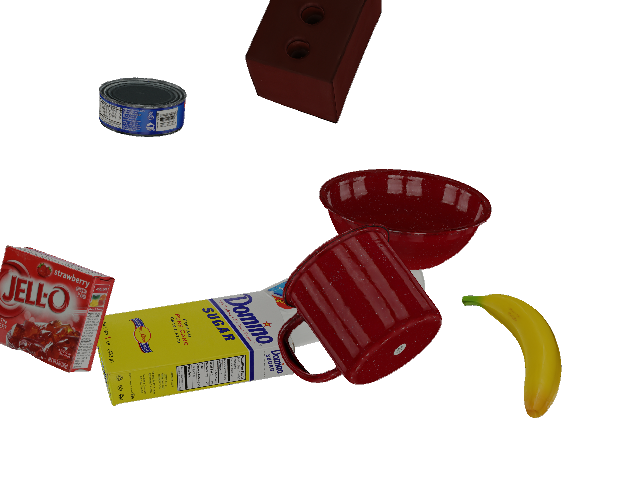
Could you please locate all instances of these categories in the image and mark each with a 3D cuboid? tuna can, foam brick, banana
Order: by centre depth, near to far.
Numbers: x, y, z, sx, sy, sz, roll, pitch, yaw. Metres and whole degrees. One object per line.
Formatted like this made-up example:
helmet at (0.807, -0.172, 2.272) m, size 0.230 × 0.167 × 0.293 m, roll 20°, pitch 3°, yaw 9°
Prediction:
foam brick at (-0.002, -0.117, 0.606) m, size 0.053 × 0.078 × 0.051 m, roll 19°, pitch -14°, yaw 10°
tuna can at (-0.177, -0.133, 1.062) m, size 0.086 × 0.034 × 0.086 m, roll 6°, pitch 25°, yaw -3°
banana at (0.217, 0.112, 1.135) m, size 0.069 × 0.037 × 0.198 m, roll -26°, pitch 35°, yaw 2°

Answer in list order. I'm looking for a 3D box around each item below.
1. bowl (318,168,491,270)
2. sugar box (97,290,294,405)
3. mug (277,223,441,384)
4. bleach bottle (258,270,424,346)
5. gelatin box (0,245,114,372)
bowl at (0.077, -0.016, 1.006) m, size 0.162 × 0.055 × 0.162 m, roll 3°, pitch 24°, yaw -2°
sugar box at (-0.120, 0.099, 1.016) m, size 0.176 × 0.048 × 0.093 m, roll -11°, pitch 35°, yaw -14°
mug at (0.023, 0.055, 0.763) m, size 0.117 × 0.081 × 0.093 m, roll -36°, pitch -24°, yaw 2°
bleach bottle at (-0.010, 0.078, 1.207) m, size 0.250 × 0.068 × 0.103 m, roll -21°, pitch 36°, yaw -28°
gelatin box at (-0.204, 0.050, 0.795) m, size 0.089 × 0.073 × 0.030 m, roll 18°, pitch 4°, yaw 25°
